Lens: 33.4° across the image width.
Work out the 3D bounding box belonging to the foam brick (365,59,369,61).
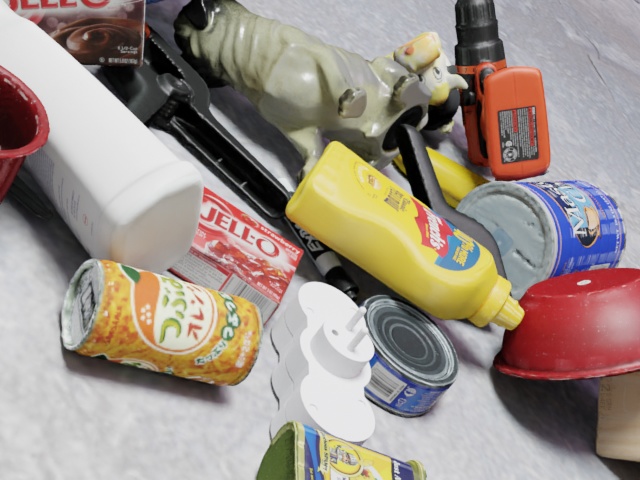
[{"bbox_3d":[0.019,-0.138,0.998,0.078,0.051,0.053,4,45,-44],"label":"foam brick"}]

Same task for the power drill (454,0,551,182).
[{"bbox_3d":[0.169,-0.144,1.026,0.057,0.184,0.187,-10,19,2],"label":"power drill"}]

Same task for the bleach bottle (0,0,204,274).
[{"bbox_3d":[-0.176,-0.087,0.671,0.068,0.103,0.251,-33,70,-27],"label":"bleach bottle"}]

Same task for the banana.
[{"bbox_3d":[0.146,-0.051,1.025,0.197,0.037,0.069,27,31,-18],"label":"banana"}]

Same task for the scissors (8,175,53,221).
[{"bbox_3d":[-0.255,-0.079,0.660,0.096,0.016,0.202,-12,56,-51],"label":"scissors"}]

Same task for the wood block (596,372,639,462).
[{"bbox_3d":[0.317,0.127,0.783,0.090,0.207,0.090,10,81,-40],"label":"wood block"}]

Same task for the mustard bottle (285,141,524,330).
[{"bbox_3d":[0.069,0.006,0.791,0.191,0.058,0.096,35,25,-4],"label":"mustard bottle"}]

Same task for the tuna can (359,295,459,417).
[{"bbox_3d":[0.055,0.080,0.748,0.086,0.034,0.086,27,31,-18],"label":"tuna can"}]

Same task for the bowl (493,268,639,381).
[{"bbox_3d":[0.209,0.058,0.819,0.161,0.162,0.055,-21,101,-56],"label":"bowl"}]

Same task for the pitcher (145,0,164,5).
[{"bbox_3d":[-0.123,-0.260,0.840,0.242,0.149,0.145,-22,20,-23],"label":"pitcher"}]

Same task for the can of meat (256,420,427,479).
[{"bbox_3d":[0.012,0.154,0.576,0.083,0.058,0.102,24,32,-19],"label":"can of meat"}]

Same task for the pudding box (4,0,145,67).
[{"bbox_3d":[-0.181,-0.172,0.757,0.113,0.090,0.039,-2,36,-15],"label":"pudding box"}]

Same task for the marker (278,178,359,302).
[{"bbox_3d":[-0.005,0.001,0.810,0.020,0.020,0.121,2,45,-45],"label":"marker"}]

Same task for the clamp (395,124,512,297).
[{"bbox_3d":[0.081,0.002,0.859,0.120,0.039,0.171,-38,88,-15],"label":"clamp"}]

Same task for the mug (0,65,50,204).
[{"bbox_3d":[-0.217,-0.058,0.603,0.093,0.082,0.117,-3,49,-49],"label":"mug"}]

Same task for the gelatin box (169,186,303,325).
[{"bbox_3d":[-0.061,0.009,0.727,0.089,0.030,0.073,34,30,-6],"label":"gelatin box"}]

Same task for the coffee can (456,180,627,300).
[{"bbox_3d":[0.193,-0.001,0.939,0.140,0.103,0.103,-5,50,-50],"label":"coffee can"}]

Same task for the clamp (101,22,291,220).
[{"bbox_3d":[-0.122,-0.104,0.809,0.164,0.036,0.210,14,35,-47],"label":"clamp"}]
